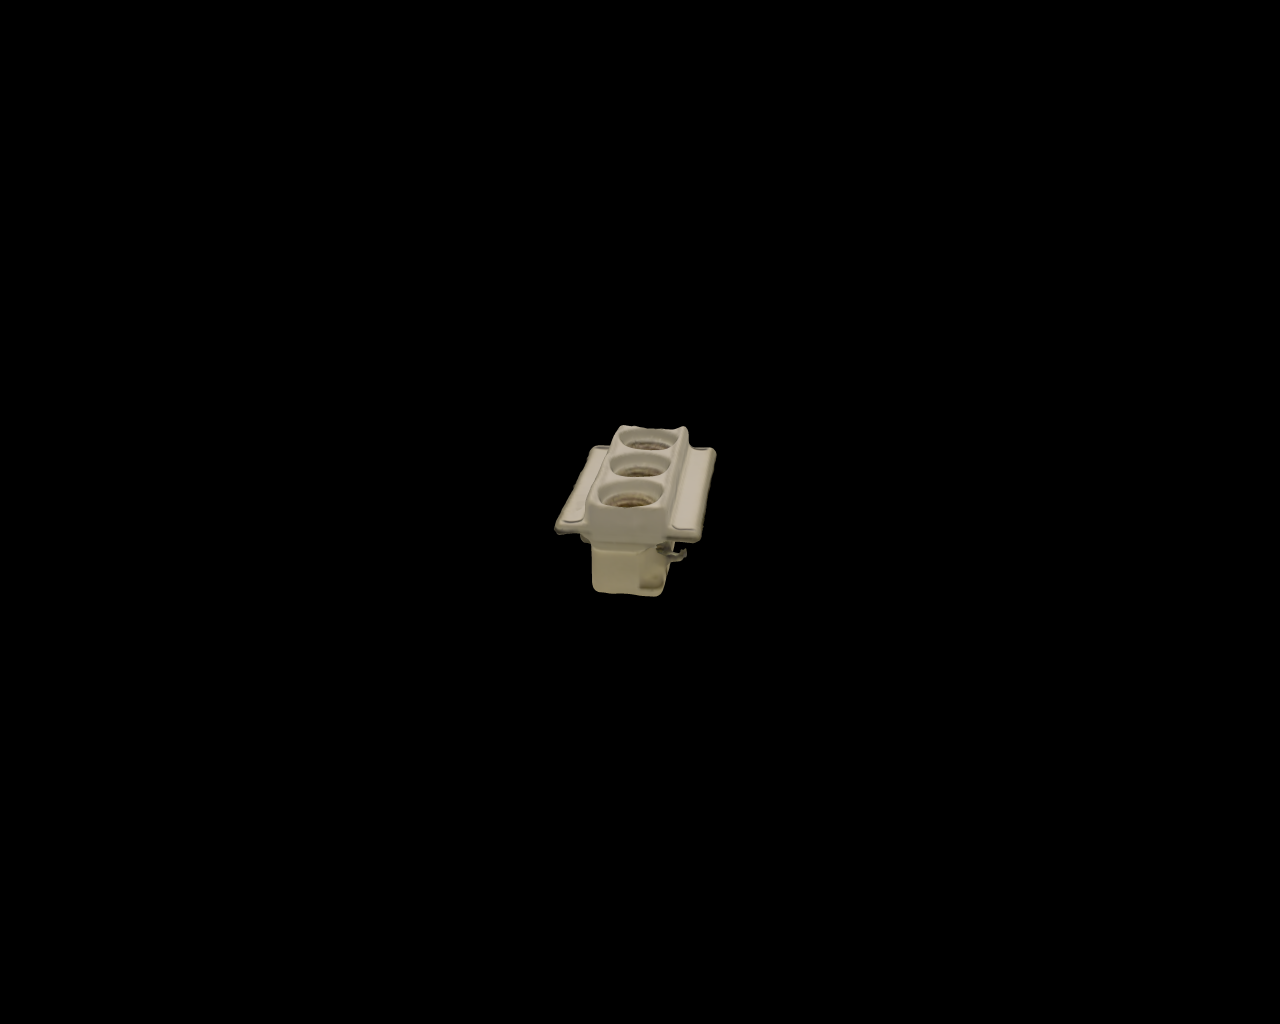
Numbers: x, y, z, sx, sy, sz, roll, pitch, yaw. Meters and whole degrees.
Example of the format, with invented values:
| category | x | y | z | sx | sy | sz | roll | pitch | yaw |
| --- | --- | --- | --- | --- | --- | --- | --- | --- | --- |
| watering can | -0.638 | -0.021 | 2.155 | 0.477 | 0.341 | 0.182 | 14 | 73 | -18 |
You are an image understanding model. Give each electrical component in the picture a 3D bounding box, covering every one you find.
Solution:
| category | x | y | z | sx | sy | sz | roll | pitch | yaw |
| --- | --- | --- | --- | --- | --- | --- | --- | --- | --- |
| electrical component | 0.001 | -0.003 | 0.650 | 0.079 | 0.063 | 0.121 | 3 | 26 | 7 |
